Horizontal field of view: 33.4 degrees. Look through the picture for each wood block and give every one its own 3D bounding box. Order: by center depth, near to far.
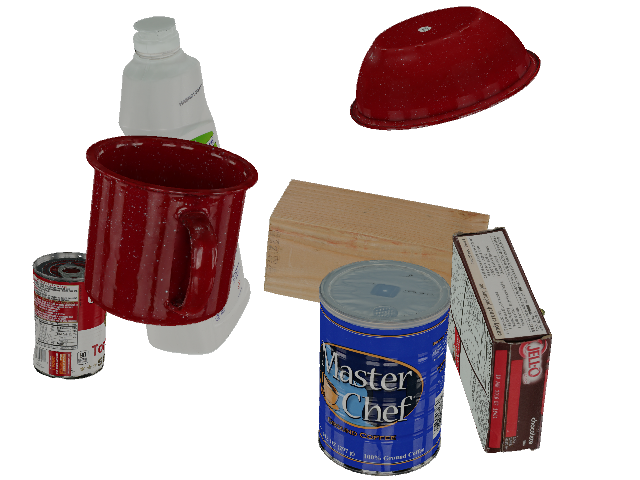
[{"bbox_3d":[0.056,0.013,1.066,0.206,0.090,0.090,11,30,8],"label":"wood block"}]

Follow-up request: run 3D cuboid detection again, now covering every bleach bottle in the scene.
[{"bbox_3d":[-0.102,-0.043,0.784,0.068,0.251,0.102,5,33,14],"label":"bleach bottle"}]

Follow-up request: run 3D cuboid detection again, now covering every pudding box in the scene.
[{"bbox_3d":[0.108,0.059,0.656,0.039,0.090,0.113,-5,35,-6],"label":"pudding box"}]

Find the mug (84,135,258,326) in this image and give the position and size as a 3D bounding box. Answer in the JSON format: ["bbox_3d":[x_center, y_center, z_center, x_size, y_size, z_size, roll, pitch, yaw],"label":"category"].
[{"bbox_3d":[-0.081,-0.001,0.579,0.093,0.081,0.117,-1,23,-28],"label":"mug"}]

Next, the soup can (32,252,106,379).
[{"bbox_3d":[-0.234,0.070,0.994,0.068,0.102,0.068,5,19,-2],"label":"soup can"}]

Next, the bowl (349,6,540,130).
[{"bbox_3d":[0.094,-0.149,0.874,0.162,0.055,0.162,-16,25,7],"label":"bowl"}]

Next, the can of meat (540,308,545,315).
[{"bbox_3d":[0.211,0.124,1.193,0.058,0.084,0.102,8,13,25],"label":"can of meat"}]

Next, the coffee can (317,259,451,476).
[{"bbox_3d":[0.049,0.100,0.851,0.103,0.140,0.103,0,25,0],"label":"coffee can"}]
